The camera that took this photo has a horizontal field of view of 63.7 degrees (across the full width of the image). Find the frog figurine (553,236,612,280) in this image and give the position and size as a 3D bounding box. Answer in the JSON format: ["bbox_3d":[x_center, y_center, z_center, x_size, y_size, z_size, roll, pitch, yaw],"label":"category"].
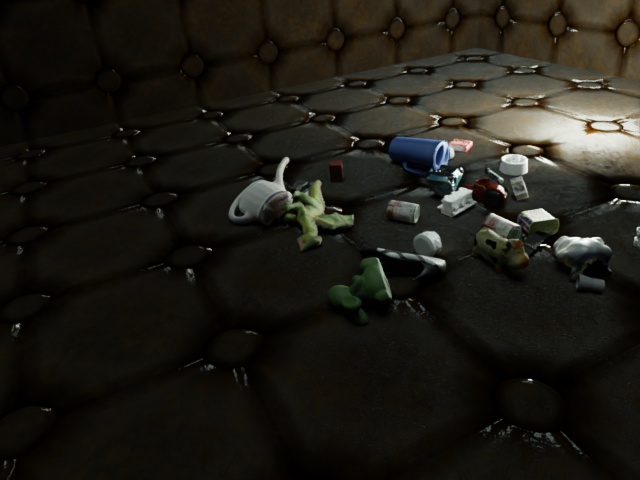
[{"bbox_3d":[0.739,0.029,1.466,0.137,0.120,0.163,-21,41,11],"label":"frog figurine"}]

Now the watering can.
[{"bbox_3d":[-0.186,-0.176,1.915,0.226,0.102,0.352,27,65,40],"label":"watering can"}]

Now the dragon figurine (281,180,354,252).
[{"bbox_3d":[0.006,-0.092,1.830,0.244,0.119,0.419,24,40,14],"label":"dragon figurine"}]
